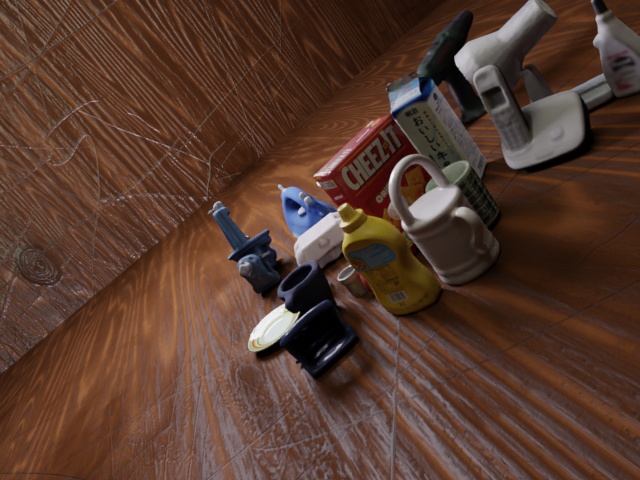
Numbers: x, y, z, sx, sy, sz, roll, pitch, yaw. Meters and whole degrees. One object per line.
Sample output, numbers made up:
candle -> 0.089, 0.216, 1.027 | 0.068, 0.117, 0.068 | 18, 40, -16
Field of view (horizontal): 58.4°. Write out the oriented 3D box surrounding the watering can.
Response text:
watering can -> 0.163, -0.035, 0.833 | 0.172, 0.194, 0.101 | -18, 28, 48

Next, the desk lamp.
desk lamp -> 0.379, -0.307, 1.030 | 0.202, 0.214, 0.118 | -27, 22, 33

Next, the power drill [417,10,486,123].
power drill -> 0.329, -0.395, 1.345 | 0.230, 0.209, 0.075 | -46, 19, -19

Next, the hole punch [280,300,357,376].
hole punch -> -0.014, 0.146, 0.914 | 0.109, 0.091, 0.101 | -42, 18, -7

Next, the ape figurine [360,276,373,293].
ape figurine -> 0.090, 0.038, 0.969 | 0.076, 0.092, 0.077 | -44, 19, -13

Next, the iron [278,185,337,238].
iron -> -0.028, -0.075, 1.392 | 0.119, 0.142, 0.257 | -43, 18, -10

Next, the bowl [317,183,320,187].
bowl -> 0.077, -0.176, 1.536 | 0.167, 0.075, 0.167 | -35, 18, 14

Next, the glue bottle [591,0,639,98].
glue bottle -> 0.477, -0.314, 0.917 | 0.078, 0.173, 0.037 | -15, 30, 51

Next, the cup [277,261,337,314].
cup -> -0.017, 0.107, 1.009 | 0.091, 0.095, 0.118 | -29, 21, 29

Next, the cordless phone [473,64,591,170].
cordless phone -> 0.340, -0.215, 0.931 | 0.147, 0.185, 0.094 | -20, 26, 46

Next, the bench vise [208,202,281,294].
bench vise -> -0.174, 0.006, 1.357 | 0.121, 0.220, 0.207 | -41, 18, -5

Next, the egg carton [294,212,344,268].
egg carton -> 0.011, 0.004, 1.240 | 0.150, 0.069, 0.107 | -38, 18, 5
